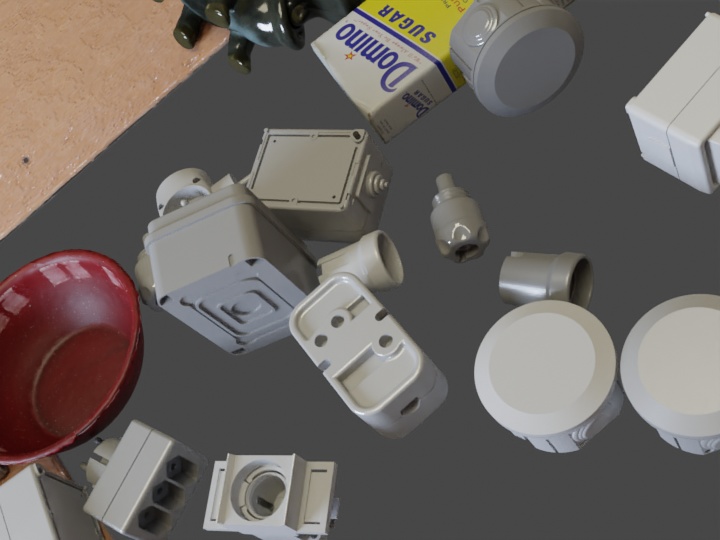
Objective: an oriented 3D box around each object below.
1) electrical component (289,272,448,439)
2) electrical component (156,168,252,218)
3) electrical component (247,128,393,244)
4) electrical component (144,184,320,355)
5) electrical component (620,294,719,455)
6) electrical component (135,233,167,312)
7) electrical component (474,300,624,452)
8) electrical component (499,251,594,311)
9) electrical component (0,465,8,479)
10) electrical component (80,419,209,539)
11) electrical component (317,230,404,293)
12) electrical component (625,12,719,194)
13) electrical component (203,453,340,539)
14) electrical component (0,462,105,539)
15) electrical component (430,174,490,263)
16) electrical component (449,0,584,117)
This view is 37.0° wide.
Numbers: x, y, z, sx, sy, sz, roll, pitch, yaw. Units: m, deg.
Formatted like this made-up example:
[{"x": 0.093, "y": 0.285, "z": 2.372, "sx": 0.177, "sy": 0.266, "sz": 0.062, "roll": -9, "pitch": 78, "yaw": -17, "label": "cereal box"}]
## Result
[{"x": 0.007, "y": 0.054, "z": 0.664, "sx": 0.054, "sy": 0.059, "sz": 0.095, "roll": -42, "pitch": 55, "yaw": 0, "label": "electrical component"}, {"x": -0.099, "y": -0.043, "z": 0.775, "sx": 0.079, "sy": 0.044, "sz": 0.077, "roll": -36, "pitch": 55, "yaw": 4, "label": "electrical component"}, {"x": -0.021, "y": -0.055, "z": 0.734, "sx": 0.096, "sy": 0.061, "sz": 0.061, "roll": 4, "pitch": 66, "yaw": 27, "label": "electrical component"}, {"x": -0.079, "y": 0.002, "z": 0.700, "sx": 0.078, "sy": 0.113, "sz": 0.057, "roll": -23, "pitch": 60, "yaw": 13, "label": "electrical component"}, {"x": 0.186, "y": 0.058, "z": 0.584, "sx": 0.080, "sy": 0.051, "sz": 0.080, "roll": -11, "pitch": 60, "yaw": 20, "label": "electrical component"}, {"x": -0.147, "y": -0.002, "z": 0.782, "sx": 0.035, "sy": 0.035, "sz": 0.061, "roll": -29, "pitch": 53, "yaw": 9, "label": "electrical component"}, {"x": 0.110, "y": 0.062, "z": 0.617, "sx": 0.080, "sy": 0.051, "sz": 0.080, "roll": -11, "pitch": 60, "yaw": 20, "label": "electrical component"}, {"x": 0.113, "y": 0.008, "z": 0.652, "sx": 0.046, "sy": 0.040, "sz": 0.040, "roll": 8, "pitch": 68, "yaw": 34, "label": "electrical component"}, {"x": -0.310, "y": 0.123, "z": 0.777, "sx": 0.061, "sy": 0.061, "sz": 0.096, "roll": -39, "pitch": 55, "yaw": 2, "label": "electrical component"}, {"x": -0.153, "y": 0.133, "z": 0.706, "sx": 0.077, "sy": 0.047, "sz": 0.065, "roll": 19, "pitch": 74, "yaw": 32, "label": "electrical component"}, {"x": 0.000, "y": 0.000, "z": 0.710, "sx": 0.046, "sy": 0.040, "sz": 0.040, "roll": -22, "pitch": 57, "yaw": 21, "label": "electrical component"}, {"x": 0.218, "y": -0.103, "z": 0.646, "sx": 0.096, "sy": 0.061, "sz": 0.061, "roll": -49, "pitch": 55, "yaw": -5, "label": "electrical component"}, {"x": -0.048, "y": 0.139, "z": 0.644, "sx": 0.081, "sy": 0.063, "sz": 0.042, "roll": -3, "pitch": 62, "yaw": 24, "label": "electrical component"}, {"x": -0.209, "y": 0.176, "z": 0.701, "sx": 0.061, "sy": 0.061, "sz": 0.096, "roll": -35, "pitch": 55, "yaw": 5, "label": "electrical component"}, {"x": 0.062, "y": -0.037, "z": 0.702, "sx": 0.035, "sy": 0.035, "sz": 0.061, "roll": -23, "pitch": 55, "yaw": 13, "label": "electrical component"}, {"x": 0.103, "y": -0.146, "z": 0.713, "sx": 0.080, "sy": 0.080, "sz": 0.051, "roll": -36, "pitch": 49, "yaw": 4, "label": "electrical component"}]
